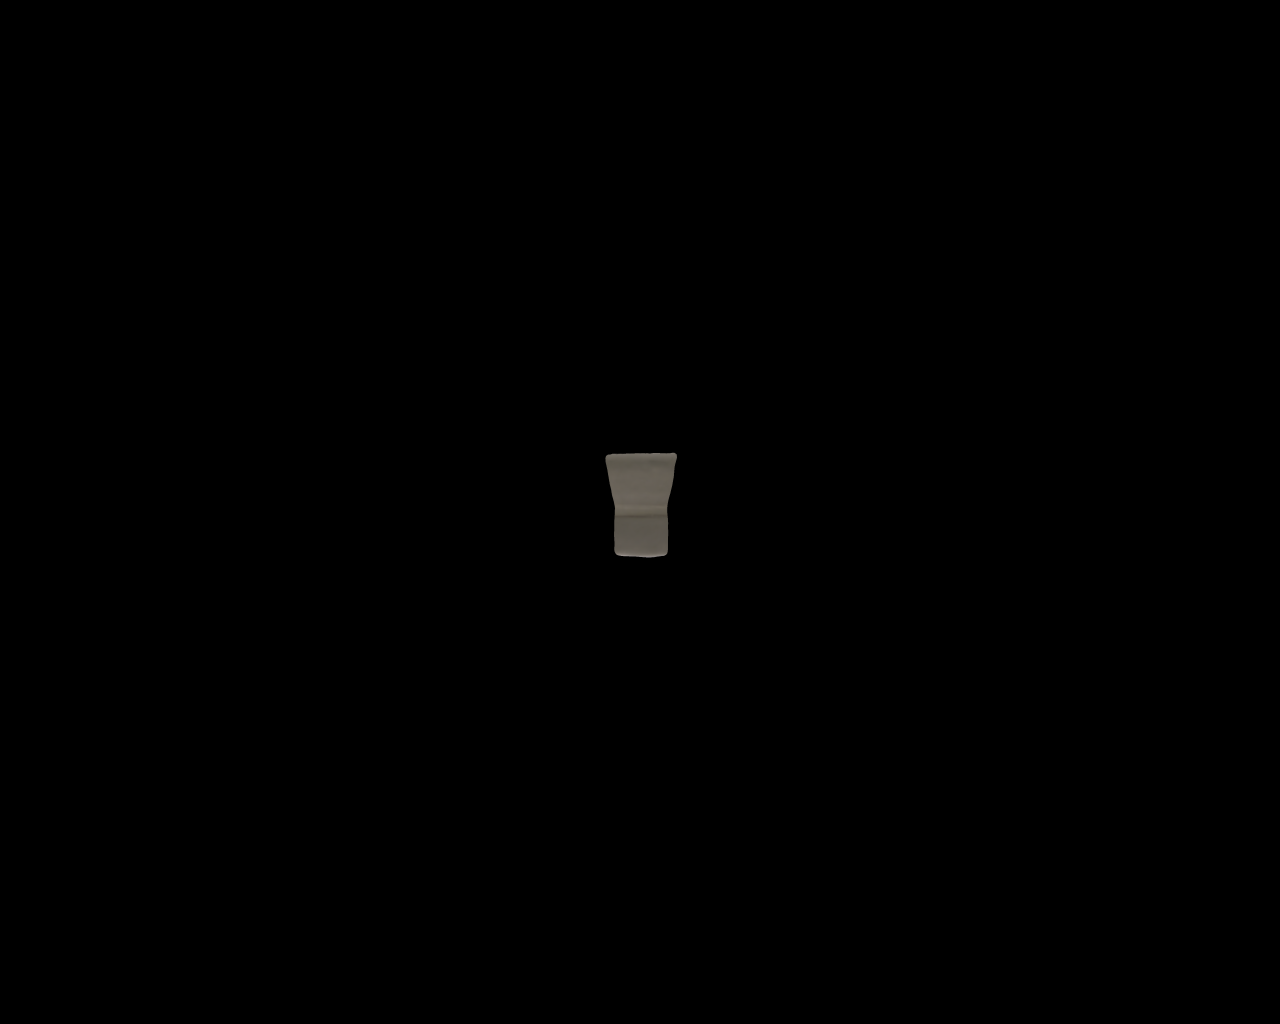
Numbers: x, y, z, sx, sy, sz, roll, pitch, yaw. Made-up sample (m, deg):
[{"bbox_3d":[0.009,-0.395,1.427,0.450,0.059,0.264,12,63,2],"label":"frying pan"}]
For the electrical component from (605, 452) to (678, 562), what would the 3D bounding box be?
[{"bbox_3d":[0.001,-0.003,0.650,0.044,0.065,0.044,0,0,0],"label":"electrical component"}]
